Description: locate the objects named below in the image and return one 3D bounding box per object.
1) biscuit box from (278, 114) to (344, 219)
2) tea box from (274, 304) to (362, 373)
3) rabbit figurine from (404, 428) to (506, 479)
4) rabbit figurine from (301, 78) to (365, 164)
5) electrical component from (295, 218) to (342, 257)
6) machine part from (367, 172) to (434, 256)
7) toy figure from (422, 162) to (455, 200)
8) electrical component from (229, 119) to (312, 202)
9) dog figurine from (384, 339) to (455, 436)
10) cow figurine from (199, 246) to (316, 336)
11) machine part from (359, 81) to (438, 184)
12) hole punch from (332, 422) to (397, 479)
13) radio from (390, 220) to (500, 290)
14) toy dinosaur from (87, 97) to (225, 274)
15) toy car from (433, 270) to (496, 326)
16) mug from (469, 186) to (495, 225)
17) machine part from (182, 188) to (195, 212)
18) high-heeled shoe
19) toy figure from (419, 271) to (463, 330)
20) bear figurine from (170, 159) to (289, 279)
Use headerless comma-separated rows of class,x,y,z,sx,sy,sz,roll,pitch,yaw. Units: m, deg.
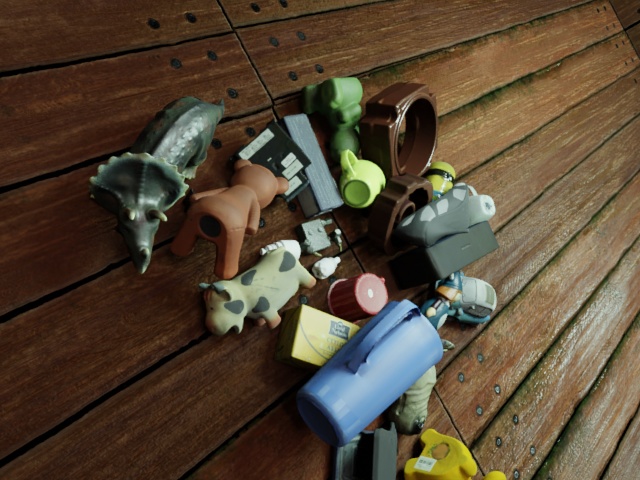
biscuit box,-0.028,-0.147,1.063,0.063,0.059,0.202,-18,85,-37
tea box,0.012,0.191,0.963,0.169,0.068,0.098,23,62,-26
rabbit figurine,0.263,0.457,1.009,0.122,0.162,0.173,-45,119,-50
rabbit figurine,0.046,-0.248,1.141,0.159,0.121,0.170,-17,102,-45
electrical component,-0.003,-0.004,1.037,0.102,0.045,0.078,-11,81,-38
machine part,0.165,-0.054,1.109,0.179,0.056,0.179,-36,140,-38
toy figure,0.262,-0.098,1.233,0.082,0.089,0.180,40,52,-26
electrical component,-0.083,-0.136,0.987,0.115,0.058,0.134,-39,100,3
dog figurine,0.149,0.255,1.031,0.173,0.121,0.190,26,78,21
cow figurine,-0.113,0.085,0.898,0.195,0.085,0.127,-44,109,-28
machine part,0.176,-0.223,1.159,0.201,0.087,0.200,-40,133,-39
hole punch,0.081,0.388,0.941,0.115,0.092,0.142,42,44,-53
radio,0.269,0.032,1.162,0.229,0.131,0.073,-19,86,-39
toy dinosaur,-0.229,-0.146,0.836,0.131,0.192,0.405,38,57,-21
toy car,0.335,0.132,1.193,0.161,0.103,0.109,21,63,-26
mug,0.362,-0.078,1.285,0.081,0.107,0.109,9,70,-34
machine part,-0.170,-0.056,0.943,0.139,0.039,0.084,3,77,-36
high-heeled shoe,0.237,-0.057,1.122,0.249,0.145,0.086,-63,149,-61
toy figure,0.252,0.133,1.127,0.058,0.064,0.154,41,85,-9
bear figurine,-0.141,-0.047,0.883,0.120,0.131,0.196,26,31,5
